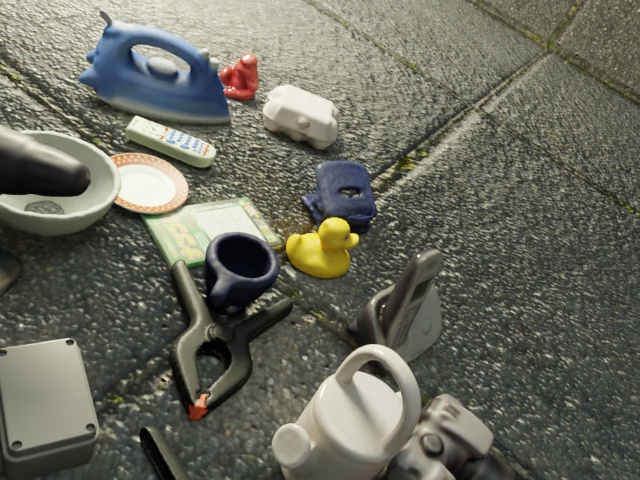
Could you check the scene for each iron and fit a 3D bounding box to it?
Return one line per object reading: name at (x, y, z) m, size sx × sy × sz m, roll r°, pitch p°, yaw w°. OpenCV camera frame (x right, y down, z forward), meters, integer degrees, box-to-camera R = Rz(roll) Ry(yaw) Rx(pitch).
iron at (-0.258, -0.288, 0.965) m, size 0.259 × 0.141 × 0.118 m, roll 10°, pitch 41°, yaw -21°

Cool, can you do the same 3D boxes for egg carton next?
egg carton at (-0.034, -0.236, 1.100) m, size 0.150 × 0.069 × 0.107 m, roll 19°, pitch 39°, yaw -11°

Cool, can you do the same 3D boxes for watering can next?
watering can at (0.032, 0.185, 0.568) m, size 0.100 × 0.194 × 0.173 m, roll 38°, pitch 39°, yaw 13°

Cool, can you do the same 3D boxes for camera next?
camera at (0.153, 0.256, 0.636) m, size 0.136 × 0.100 × 0.143 m, roll 38°, pitch 39°, yaw 12°

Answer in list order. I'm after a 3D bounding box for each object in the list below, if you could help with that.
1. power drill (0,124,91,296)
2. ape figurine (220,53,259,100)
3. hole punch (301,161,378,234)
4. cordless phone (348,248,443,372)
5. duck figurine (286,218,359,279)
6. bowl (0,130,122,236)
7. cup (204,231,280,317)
power drill at (-0.350, -0.037, 0.575) m, size 0.230 × 0.208 × 0.075 m, roll 23°, pitch 38°, yaw -7°
ape figurine at (-0.148, -0.319, 1.107) m, size 0.077 × 0.092 × 0.076 m, roll 41°, pitch 40°, yaw 16°
hole punch at (0.040, -0.068, 0.940) m, size 0.109 × 0.091 × 0.101 m, roll -5°, pitch 48°, yaw -34°
cordless phone at (0.130, 0.077, 0.755) m, size 0.094 × 0.185 × 0.148 m, roll 45°, pitch 41°, yaw 21°
duck figurine at (0.008, 0.003, 0.844) m, size 0.105 × 0.086 × 0.077 m, roll 13°, pitch 41°, yaw -19°
bowl at (-0.339, -0.059, 0.714) m, size 0.168 × 0.074 × 0.167 m, roll 17°, pitch 40°, yaw -14°
cup at (-0.110, 0.059, 0.704) m, size 0.091 × 0.095 × 0.118 m, roll 28°, pitch 38°, yaw 0°
